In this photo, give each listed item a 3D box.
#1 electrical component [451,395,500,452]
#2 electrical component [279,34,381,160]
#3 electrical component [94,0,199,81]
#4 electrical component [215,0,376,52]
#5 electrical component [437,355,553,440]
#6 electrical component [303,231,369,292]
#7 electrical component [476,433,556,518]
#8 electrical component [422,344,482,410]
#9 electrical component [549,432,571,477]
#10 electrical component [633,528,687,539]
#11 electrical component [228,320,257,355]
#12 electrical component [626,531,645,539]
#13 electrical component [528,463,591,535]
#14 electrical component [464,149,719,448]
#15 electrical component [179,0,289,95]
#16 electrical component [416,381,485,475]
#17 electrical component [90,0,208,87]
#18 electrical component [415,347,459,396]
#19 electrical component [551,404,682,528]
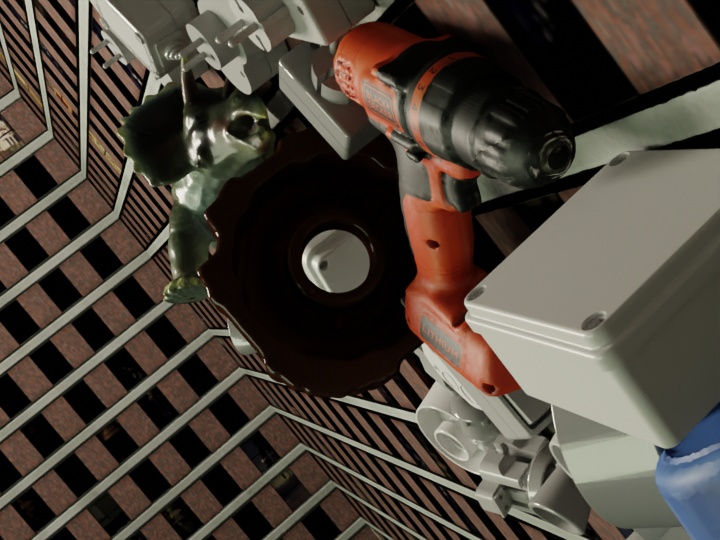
[{"bbox_3d":[0.106,0.128,0.905,0.048,0.048,0.062,34,150,51],"label":"electrical component"},{"bbox_3d":[-0.010,-0.115,0.639,0.065,0.047,0.076,49,167,9],"label":"electrical component"},{"bbox_3d":[-0.167,-0.207,0.875,0.096,0.061,0.061,46,166,19],"label":"electrical component"},{"bbox_3d":[-0.048,-0.149,0.607,0.083,0.076,0.047,30,157,56],"label":"electrical component"},{"bbox_3d":[0.100,0.059,0.719,0.096,0.062,0.061,50,167,2],"label":"electrical component"},{"bbox_3d":[0.000,0.000,0.855,0.057,0.078,0.113,39,163,50],"label":"electrical component"},{"bbox_3d":[0.139,0.165,0.870,0.057,0.078,0.058,5,136,45],"label":"electrical component"},{"bbox_3d":[0.085,0.059,0.791,0.080,0.051,0.080,47,167,15],"label":"electrical component"},{"bbox_3d":[0.155,0.108,0.685,0.066,0.055,0.048,50,167,1],"label":"electrical component"},{"bbox_3d":[0.195,0.174,0.638,0.138,0.073,0.052,41,-170,7],"label":"electrical component"},{"bbox_3d":[-0.074,0.039,0.887,0.079,0.077,0.044,26,-130,-67],"label":"electrical component"},{"bbox_3d":[0.199,0.169,0.688,0.044,0.065,0.044,46,166,15],"label":"electrical component"},{"bbox_3d":[0.156,0.153,0.781,0.044,0.065,0.044,28,163,10],"label":"electrical component"},{"bbox_3d":[0.113,0.006,0.427,0.056,0.109,0.109,52,167,-17],"label":"electrical component"},{"bbox_3d":[-0.092,-0.161,0.726,0.052,0.074,0.138,48,167,12],"label":"electrical component"},{"bbox_3d":[0.101,0.137,0.980,0.099,0.064,0.099,33,153,20],"label":"electrical component"},{"bbox_3d":[-0.209,-0.211,0.975,0.138,0.074,0.052,48,167,11],"label":"electrical component"},{"bbox_3d":[0.073,0.067,0.878,0.081,0.042,0.063,42,168,35],"label":"electrical component"},{"bbox_3d":[0.132,0.070,0.507,0.060,0.108,0.108,-22,112,38],"label":"electrical component"}]
